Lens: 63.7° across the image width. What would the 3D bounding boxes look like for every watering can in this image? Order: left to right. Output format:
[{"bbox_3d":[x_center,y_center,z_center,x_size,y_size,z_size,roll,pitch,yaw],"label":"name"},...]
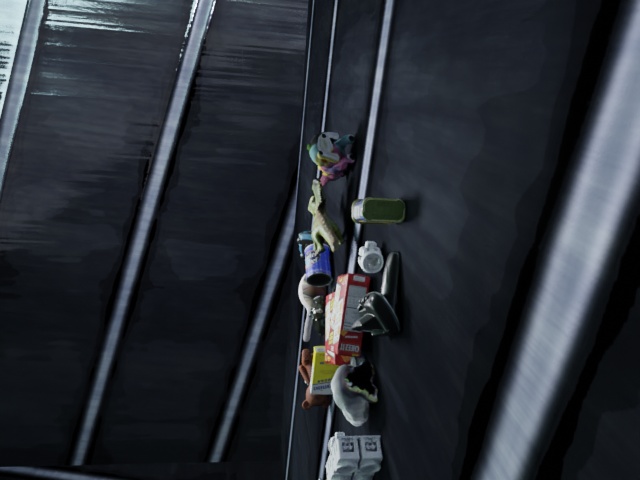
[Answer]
[{"bbox_3d":[-0.036,0.253,2.165,0.104,0.351,0.222,3,-12,-8],"label":"watering can"}]

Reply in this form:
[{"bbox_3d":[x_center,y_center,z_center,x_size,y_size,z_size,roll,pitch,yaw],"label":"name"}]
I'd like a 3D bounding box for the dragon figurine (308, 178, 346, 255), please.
[{"bbox_3d":[0.005,-0.086,1.711,0.122,0.242,0.410,-15,3,-6],"label":"dragon figurine"}]

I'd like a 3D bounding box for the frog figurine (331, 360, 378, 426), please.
[{"bbox_3d":[0.076,0.399,1.306,0.123,0.156,0.140,-2,42,-31],"label":"frog figurine"}]
